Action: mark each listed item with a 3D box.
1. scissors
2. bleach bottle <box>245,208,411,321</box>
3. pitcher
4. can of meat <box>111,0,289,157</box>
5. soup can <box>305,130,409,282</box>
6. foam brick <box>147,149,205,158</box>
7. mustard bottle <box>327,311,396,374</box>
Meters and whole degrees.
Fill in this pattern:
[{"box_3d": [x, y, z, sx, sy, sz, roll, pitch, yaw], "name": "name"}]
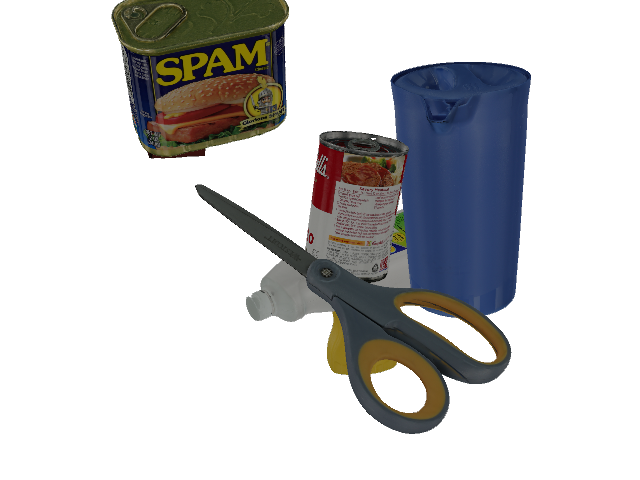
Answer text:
[{"box_3d": [0.001, 0.037, 0.571, 0.202, 0.096, 0.016, 22, -40, 11], "name": "scissors"}, {"box_3d": [0.036, 0.036, 1.199, 0.250, 0.068, 0.103, -22, 39, -25], "name": "bleach bottle"}, {"box_3d": [0.145, -0.055, 1.072, 0.149, 0.243, 0.145, -13, 24, -21], "name": "pitcher"}, {"box_3d": [-0.070, -0.105, 0.656, 0.102, 0.084, 0.057, -14, 47, -14], "name": "can of meat"}, {"box_3d": [0.026, -0.026, 0.811, 0.068, 0.102, 0.068, 7, 17, -2], "name": "soup can"}, {"box_3d": [-0.135, -0.117, 0.960, 0.053, 0.051, 0.078, -5, 39, -17], "name": "foam brick"}, {"box_3d": [0.058, 0.086, 1.441, 0.096, 0.192, 0.058, -4, 22, -9], "name": "mustard bottle"}]
